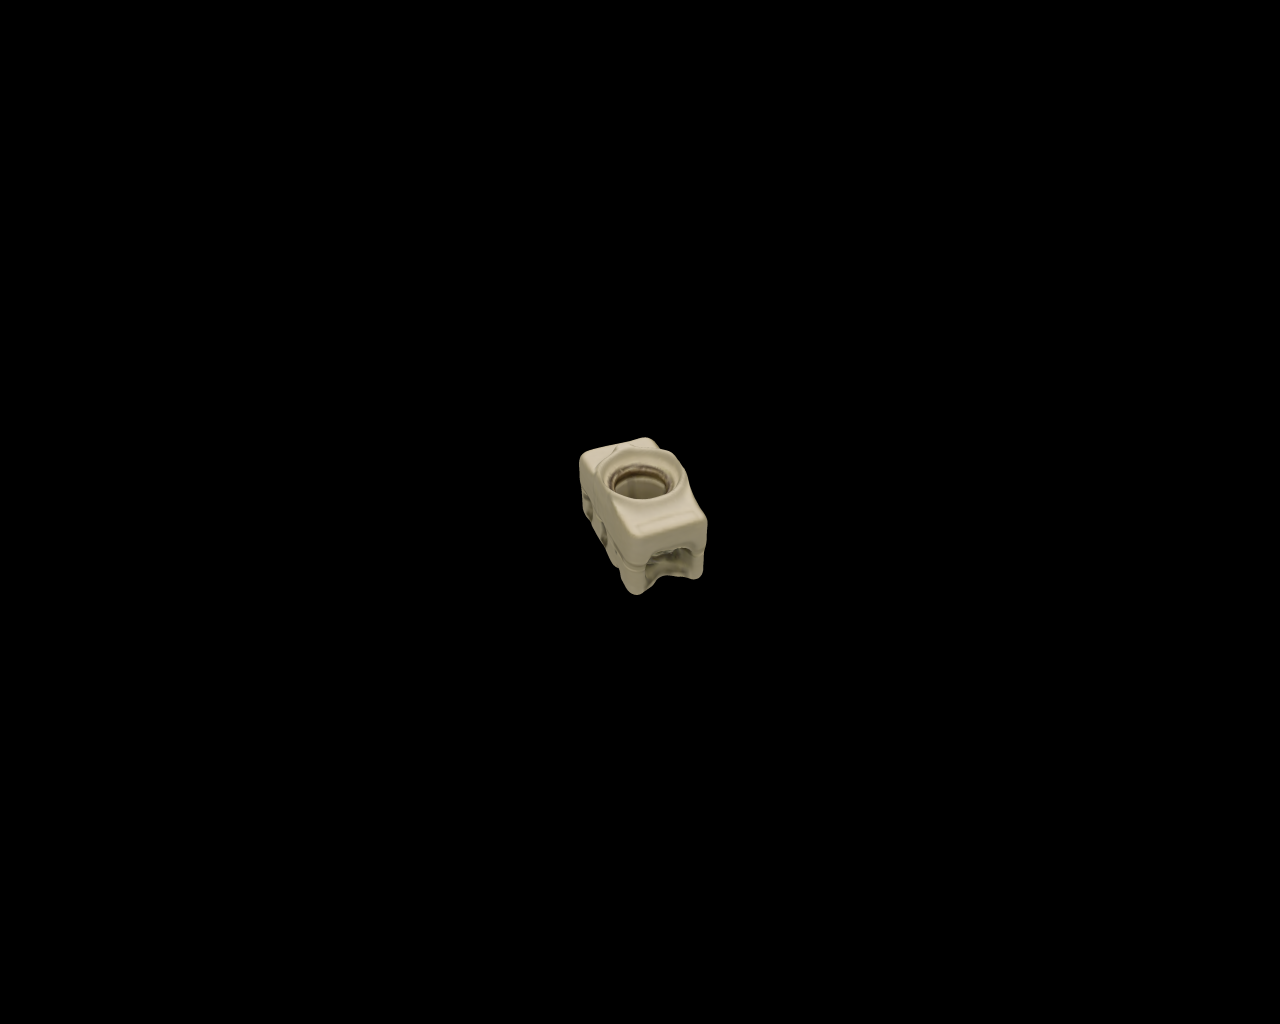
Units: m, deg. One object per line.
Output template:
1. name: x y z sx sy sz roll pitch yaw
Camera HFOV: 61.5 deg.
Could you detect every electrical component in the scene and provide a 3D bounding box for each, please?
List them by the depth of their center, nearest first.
1. electrical component: 0.001 -0.003 0.650 0.050 0.055 0.090 -14 42 -16
